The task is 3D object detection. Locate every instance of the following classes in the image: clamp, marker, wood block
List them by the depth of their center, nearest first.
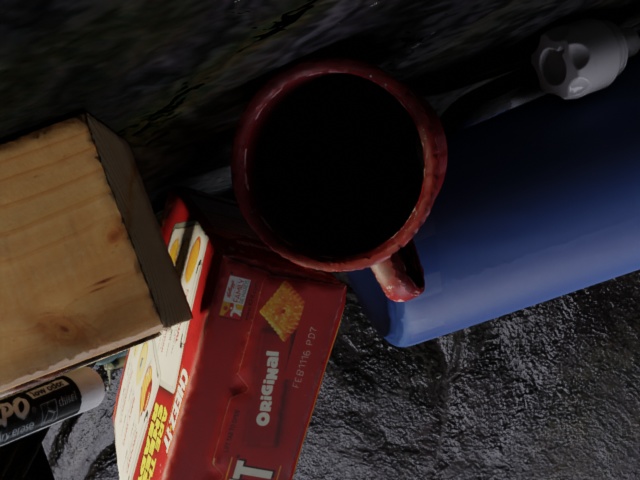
[{"bbox_3d":[-0.131,0.074,0.418,0.020,0.020,0.120,-22,178,31],"label":"marker"},{"bbox_3d":[-0.169,0.030,0.443,0.206,0.090,0.091,-21,177,0],"label":"wood block"},{"bbox_3d":[-0.183,0.091,0.748,0.164,0.036,0.210,-54,-165,5],"label":"clamp"}]

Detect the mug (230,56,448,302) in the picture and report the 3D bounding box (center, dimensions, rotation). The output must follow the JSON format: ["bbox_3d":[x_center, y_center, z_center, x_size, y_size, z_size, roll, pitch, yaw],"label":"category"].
[{"bbox_3d":[0.020,-0.027,0.496,0.093,0.117,0.081,-27,-179,16],"label":"mug"}]

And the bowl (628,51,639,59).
[{"bbox_3d":[0.235,-0.119,0.858,0.162,0.055,0.162,-20,177,-1],"label":"bowl"}]

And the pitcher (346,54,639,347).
[{"bbox_3d":[0.131,-0.031,0.666,0.242,0.145,0.149,-20,-173,-10],"label":"pitcher"}]

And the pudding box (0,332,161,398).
[{"bbox_3d":[-0.149,0.027,0.545,0.113,0.090,0.039,-20,179,-16],"label":"pudding box"}]

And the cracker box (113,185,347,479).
[{"bbox_3d":[-0.060,0.069,0.594,0.072,0.164,0.214,13,-172,-16],"label":"cracker box"}]
